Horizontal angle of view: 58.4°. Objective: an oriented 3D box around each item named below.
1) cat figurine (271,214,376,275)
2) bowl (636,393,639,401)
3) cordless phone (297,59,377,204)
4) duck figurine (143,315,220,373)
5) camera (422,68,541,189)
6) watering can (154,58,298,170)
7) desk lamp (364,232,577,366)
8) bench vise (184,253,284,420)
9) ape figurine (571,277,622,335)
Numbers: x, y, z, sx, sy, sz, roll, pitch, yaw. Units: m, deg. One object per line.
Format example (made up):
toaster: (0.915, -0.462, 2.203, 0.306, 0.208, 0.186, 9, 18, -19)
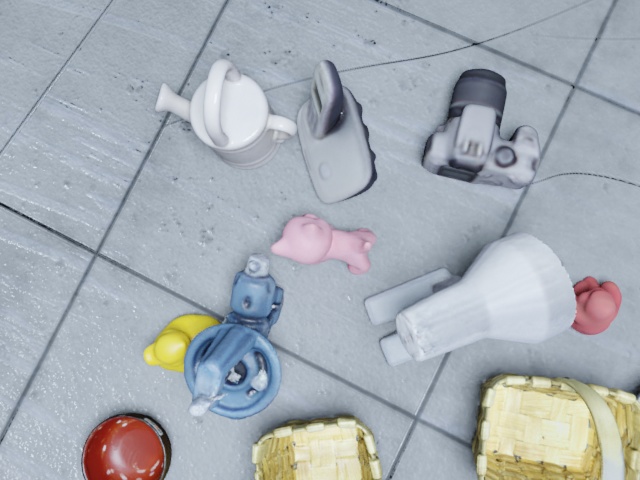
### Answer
cat figurine: (0.007, 0.003, 0.731, 0.127, 0.118, 0.067, 8, 85, 5)
bowl: (0.445, 0.237, 0.695, 0.167, 0.075, 0.167, 0, 84, 5)
cordless phone: (0.018, -0.130, 0.710, 0.094, 0.185, 0.147, -19, 83, 3)
duck figurine: (-0.180, 0.138, 0.749, 0.104, 0.086, 0.077, -20, 83, 3)
camera: (0.215, -0.146, 0.738, 0.143, 0.101, 0.137, 13, 85, 6)
watering can: (-0.119, -0.157, 0.718, 0.172, 0.194, 0.101, -10, 83, 4)
desk lamp: (0.161, 0.082, 0.663, 0.203, 0.213, 0.118, -23, 83, 2)
bench vise: (-0.111, 0.120, 0.678, 0.121, 0.220, 0.207, -6, 84, 4)
ape figurine: (0.339, 0.081, 0.710, 0.077, 0.092, 0.076, 2, 84, 5)
